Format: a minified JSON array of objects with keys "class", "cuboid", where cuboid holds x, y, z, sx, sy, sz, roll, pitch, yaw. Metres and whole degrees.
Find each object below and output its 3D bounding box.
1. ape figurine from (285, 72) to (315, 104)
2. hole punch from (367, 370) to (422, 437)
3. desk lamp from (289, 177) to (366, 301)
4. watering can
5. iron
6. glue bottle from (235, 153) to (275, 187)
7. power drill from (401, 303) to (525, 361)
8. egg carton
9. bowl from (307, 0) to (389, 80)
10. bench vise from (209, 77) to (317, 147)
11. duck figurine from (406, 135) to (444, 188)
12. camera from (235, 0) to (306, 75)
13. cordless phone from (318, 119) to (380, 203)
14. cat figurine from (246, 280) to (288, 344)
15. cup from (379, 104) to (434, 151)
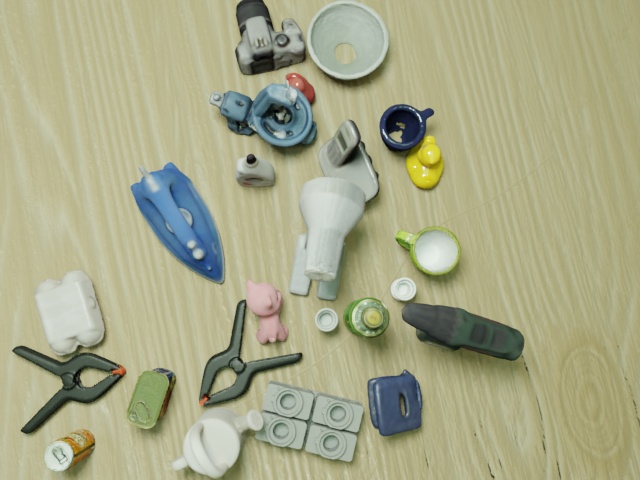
[{"class":"ape figurine","cuboid":[-0.047,-0.303,1.154,0.076,0.092,0.078,16,83,0]},{"class":"hole punch","cuboid":[0.146,0.309,1.089,0.101,0.091,0.109,-7,83,-3]},{"class":"desk lamp","cuboid":[0.010,0.004,1.059,0.118,0.213,0.203,10,83,-1]},{"class":"watering can","cuboid":[-0.185,0.358,1.017,0.101,0.194,0.173,38,83,3]},{"class":"iron","cuboid":[-0.262,-0.030,1.087,0.119,0.141,0.258,-34,86,-6]},{"class":"glue bottle","cuboid":[-0.127,-0.137,1.090,0.078,0.173,0.037,-3,83,-2]},{"class":"power drill","cuboid":[0.243,0.164,1.052,0.229,0.208,0.076,15,83,0]},{"class":"egg carton","cuboid":[-0.476,0.138,1.093,0.107,0.069,0.150,-20,84,-5]},{"class":"bowl","cuboid":[0.055,-0.399,1.179,0.167,0.074,0.167,0,83,-2]},{"class":"bench vise","cuboid":[-0.108,-0.240,1.080,0.207,0.219,0.121,-3,83,-3]},{"class":"duck figurine","cuboid":[0.217,-0.160,1.152,0.077,0.086,0.104,0,83,-2]},{"class":"camera","cuboid":[-0.111,-0.425,1.162,0.143,0.101,0.137,-15,84,-4]},{"class":"cordless phone","cuboid":[0.061,-0.145,1.093,0.094,0.185,0.147,-27,85,-5]},{"class":"cat figurine","cuboid":[-0.101,0.135,1.086,0.067,0.117,0.128,-12,84,-4]},{"class":"cup","cuboid":[0.170,-0.223,1.153,0.118,0.095,0.091,-30,85,-6]}]
